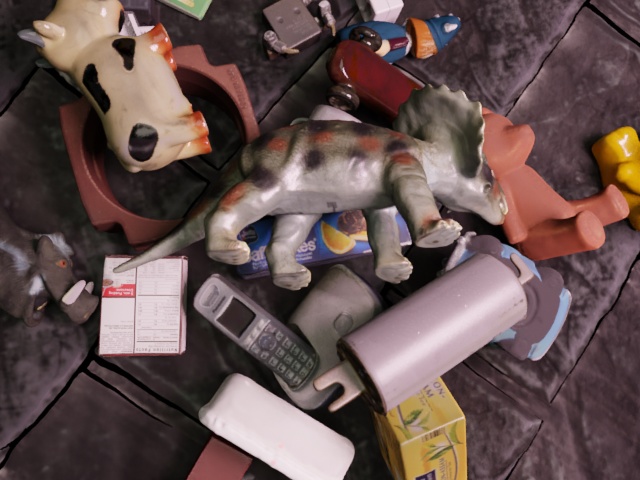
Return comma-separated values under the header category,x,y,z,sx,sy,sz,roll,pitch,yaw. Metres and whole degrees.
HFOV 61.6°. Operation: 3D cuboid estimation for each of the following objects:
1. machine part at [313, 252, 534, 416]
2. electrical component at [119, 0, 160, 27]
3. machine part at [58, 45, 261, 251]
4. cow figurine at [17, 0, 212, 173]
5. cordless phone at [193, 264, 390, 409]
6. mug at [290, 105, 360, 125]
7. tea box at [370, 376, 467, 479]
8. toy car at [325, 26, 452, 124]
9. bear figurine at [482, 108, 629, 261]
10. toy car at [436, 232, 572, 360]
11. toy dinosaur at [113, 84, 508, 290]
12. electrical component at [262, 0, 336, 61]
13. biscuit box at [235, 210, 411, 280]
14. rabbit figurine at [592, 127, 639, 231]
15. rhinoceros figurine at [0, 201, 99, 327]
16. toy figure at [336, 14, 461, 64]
category,x,y,z,sx,sy,sz,roll,pitch,yaw
machine part,0.104,0.083,0.497,0.243,0.079,0.079,-28,88,-18
electrical component,-0.223,-0.273,0.601,0.075,0.119,0.047,0,84,-9
machine part,-0.168,-0.100,0.605,0.201,0.087,0.201,-17,85,-9
cow figurine,-0.200,-0.157,0.526,0.127,0.085,0.195,-25,88,-15
cordless phone,-0.031,0.073,0.572,0.184,0.089,0.146,36,102,0
mug,-0.004,-0.096,0.630,0.110,0.080,0.107,25,85,21
tea box,0.099,0.200,0.554,0.068,0.169,0.098,-20,42,-9
toy car,0.089,-0.166,0.637,0.202,0.053,0.089,23,80,-33
bear figurine,0.247,-0.079,0.635,0.120,0.132,0.195,-28,91,-38
toy car,0.194,0.062,0.619,0.161,0.103,0.109,31,80,-12
toy dinosaur,0.005,-0.059,0.531,0.405,0.131,0.192,0,59,-1
electrical component,-0.028,-0.263,0.659,0.102,0.045,0.078,-26,89,-9
biscuit box,-0.001,-0.002,0.625,0.203,0.063,0.059,-11,84,-8
rabbit figurine,0.418,-0.076,0.627,0.122,0.173,0.162,8,79,-10
rhinoceros figurine,-0.328,0.026,0.583,0.190,0.073,0.112,43,75,-1
toy figure,0.097,-0.247,0.664,0.154,0.057,0.064,-9,61,-4
